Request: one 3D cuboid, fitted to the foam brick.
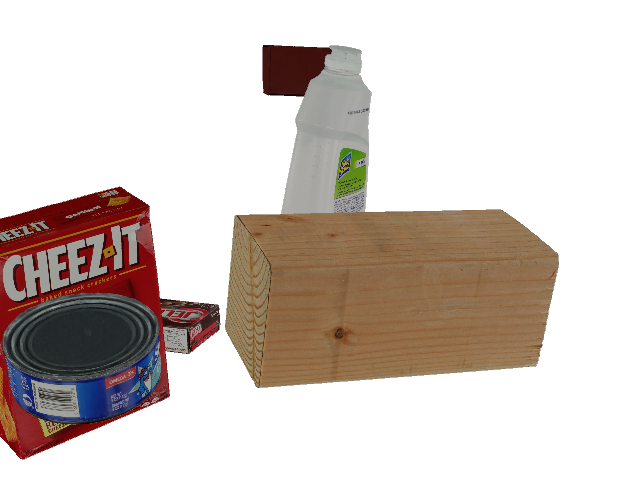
[{"bbox_3d":[-0.020,-0.176,1.114,0.078,0.051,0.053,1,11,-10],"label":"foam brick"}]

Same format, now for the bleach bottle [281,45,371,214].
[{"bbox_3d":[0.007,-0.043,0.928,0.068,0.251,0.102,16,20,22],"label":"bleach bottle"}]

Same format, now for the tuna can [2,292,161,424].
[{"bbox_3d":[-0.133,0.065,0.600,0.086,0.034,0.086,0,28,0],"label":"tuna can"}]

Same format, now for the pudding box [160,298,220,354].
[{"bbox_3d":[-0.189,0.100,1.280,0.114,0.039,0.090,3,14,18],"label":"pudding box"}]

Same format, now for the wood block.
[{"bbox_3d":[0.047,0.036,0.740,0.205,0.091,0.090,-2,24,-20],"label":"wood block"}]

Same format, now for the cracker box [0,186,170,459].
[{"bbox_3d":[-0.233,0.076,1.002,0.163,0.214,0.072,-19,29,-33],"label":"cracker box"}]

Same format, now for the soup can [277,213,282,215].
[{"bbox_3d":[-0.018,0.019,1.127,0.068,0.068,0.102,0,22,-35],"label":"soup can"}]
